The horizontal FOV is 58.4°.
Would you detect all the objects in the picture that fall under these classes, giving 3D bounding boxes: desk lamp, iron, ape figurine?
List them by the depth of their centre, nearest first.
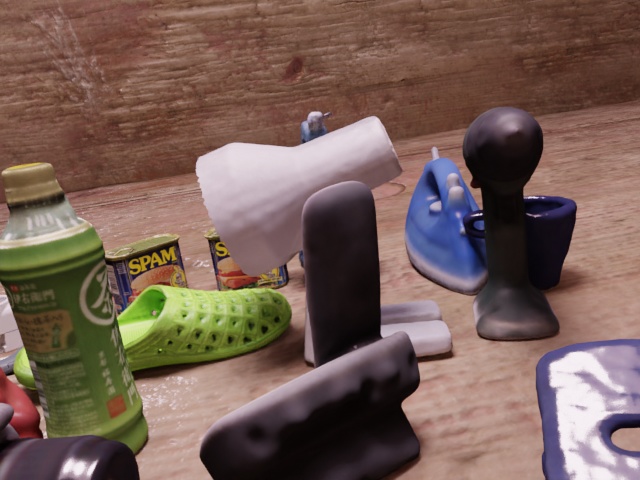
[{"bbox_3d":[-0.249,0.131,0.426,0.077,0.092,0.076,-7,14,6],"label":"ape figurine"},{"bbox_3d":[0.005,0.002,0.531,0.203,0.214,0.118,-8,14,3],"label":"desk lamp"},{"bbox_3d":[0.169,-0.039,0.740,0.118,0.141,0.258,-7,14,5],"label":"iron"}]

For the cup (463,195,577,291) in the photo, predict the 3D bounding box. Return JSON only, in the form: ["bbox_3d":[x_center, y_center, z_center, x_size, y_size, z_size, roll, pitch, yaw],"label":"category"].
[{"bbox_3d":[0.219,0.007,0.627,0.117,0.095,0.092,-4,15,16],"label":"cup"}]

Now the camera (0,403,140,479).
[{"bbox_3d":[-0.180,0.146,0.307,0.136,0.101,0.143,-7,14,6],"label":"camera"}]

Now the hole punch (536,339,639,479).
[{"bbox_3d":[0.164,0.107,0.276,0.108,0.091,0.101,-5,15,16],"label":"hole punch"}]

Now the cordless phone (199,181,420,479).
[{"bbox_3d":[-0.011,0.063,0.360,0.148,0.185,0.093,-19,18,-36],"label":"cordless phone"}]

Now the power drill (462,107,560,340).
[{"bbox_3d":[0.173,-0.021,0.531,0.075,0.208,0.230,-6,15,12],"label":"power drill"}]

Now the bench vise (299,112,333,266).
[{"bbox_3d":[-0.012,-0.058,0.764,0.122,0.220,0.206,-16,16,-26],"label":"bench vise"}]
